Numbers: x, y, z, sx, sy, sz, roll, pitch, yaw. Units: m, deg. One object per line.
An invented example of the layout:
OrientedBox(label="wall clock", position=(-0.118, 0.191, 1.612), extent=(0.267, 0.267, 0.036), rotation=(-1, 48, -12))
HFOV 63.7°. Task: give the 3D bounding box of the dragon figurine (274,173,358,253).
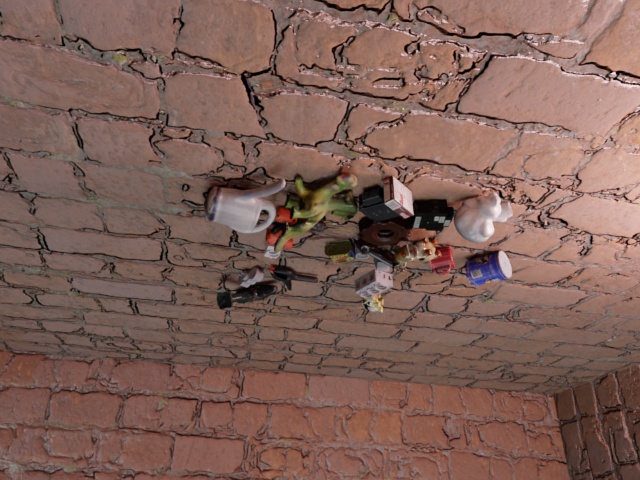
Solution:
OrientedBox(label="dragon figurine", position=(0.005, -0.082, 1.620), extent=(0.243, 0.125, 0.401), rotation=(2, -35, -18))

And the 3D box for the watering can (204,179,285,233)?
OrientedBox(label="watering can", position=(-0.238, -0.114, 1.583), extent=(0.224, 0.106, 0.341), rotation=(12, -30, -15))

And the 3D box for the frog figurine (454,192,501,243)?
OrientedBox(label="frog figurine", position=(0.495, -0.071, 1.593), extent=(0.123, 0.140, 0.156), rotation=(-6, -25, -22))
